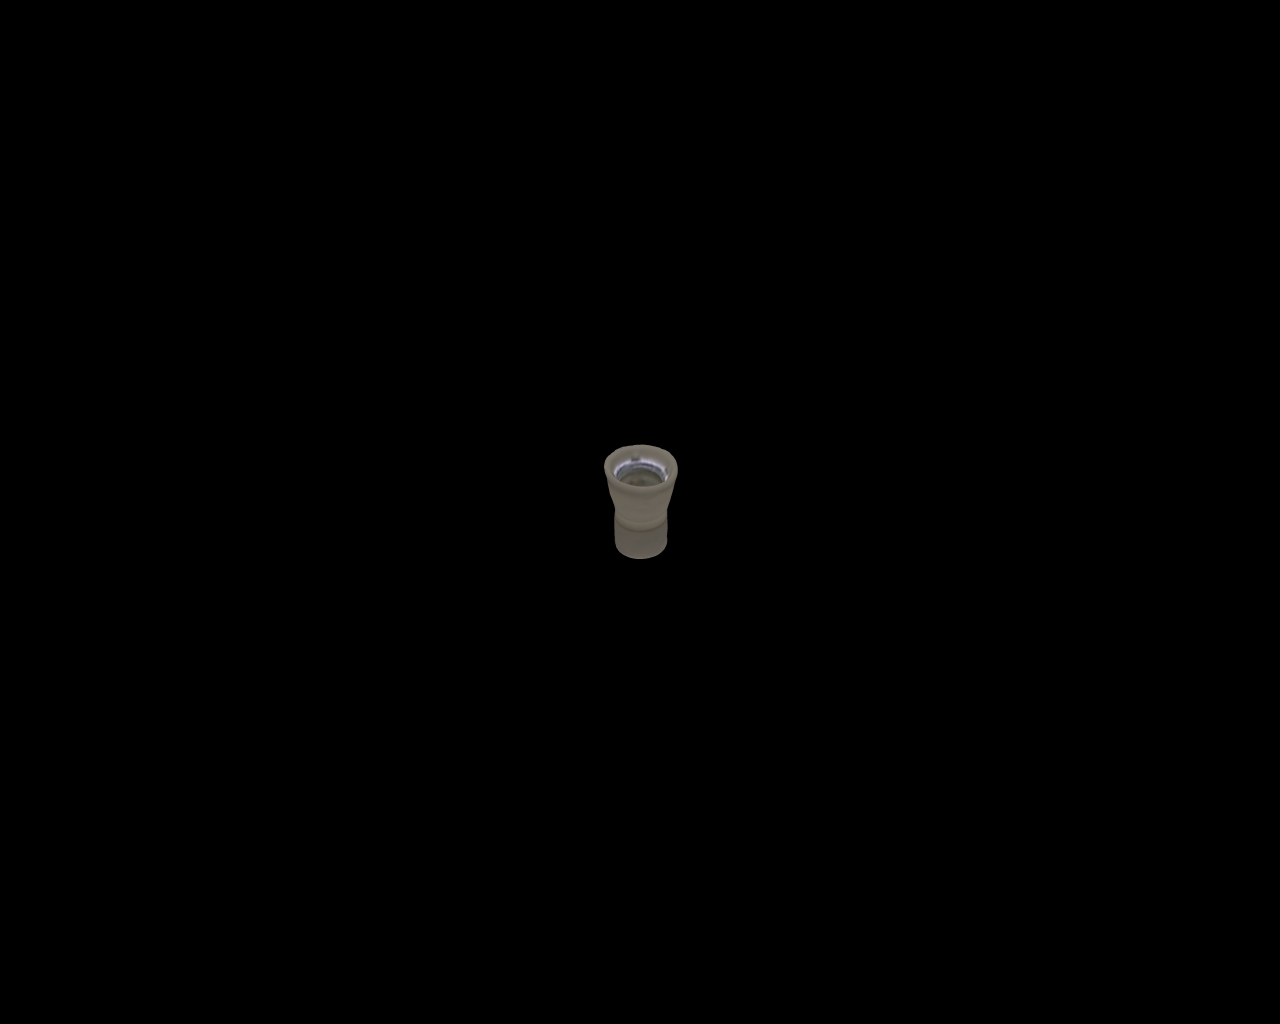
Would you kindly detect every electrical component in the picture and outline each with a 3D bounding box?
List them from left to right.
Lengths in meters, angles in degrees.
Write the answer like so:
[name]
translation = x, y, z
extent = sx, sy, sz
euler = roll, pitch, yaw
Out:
[electrical component]
translation = 0.001, -0.003, 0.650
extent = 0.044, 0.065, 0.044
euler = 0, 38, 0
